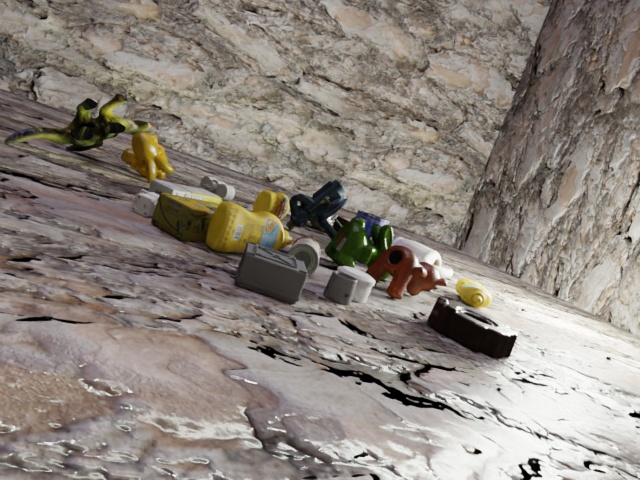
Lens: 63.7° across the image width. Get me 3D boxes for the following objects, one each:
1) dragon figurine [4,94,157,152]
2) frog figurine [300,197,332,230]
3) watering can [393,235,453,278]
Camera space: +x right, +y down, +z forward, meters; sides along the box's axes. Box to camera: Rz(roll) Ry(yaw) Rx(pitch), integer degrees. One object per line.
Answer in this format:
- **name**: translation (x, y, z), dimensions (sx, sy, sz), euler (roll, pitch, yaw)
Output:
- **dragon figurine**: translation (-0.661, -0.294, 1.459), dimensions (0.414, 0.122, 0.240), euler (-21, -4, -31)
- **frog figurine**: translation (0.006, -0.097, 1.927), dimensions (0.158, 0.121, 0.140), euler (26, 34, -43)
- **watering can**: translation (0.278, 0.058, 1.577), dimensions (0.226, 0.103, 0.346), euler (24, 8, 33)
